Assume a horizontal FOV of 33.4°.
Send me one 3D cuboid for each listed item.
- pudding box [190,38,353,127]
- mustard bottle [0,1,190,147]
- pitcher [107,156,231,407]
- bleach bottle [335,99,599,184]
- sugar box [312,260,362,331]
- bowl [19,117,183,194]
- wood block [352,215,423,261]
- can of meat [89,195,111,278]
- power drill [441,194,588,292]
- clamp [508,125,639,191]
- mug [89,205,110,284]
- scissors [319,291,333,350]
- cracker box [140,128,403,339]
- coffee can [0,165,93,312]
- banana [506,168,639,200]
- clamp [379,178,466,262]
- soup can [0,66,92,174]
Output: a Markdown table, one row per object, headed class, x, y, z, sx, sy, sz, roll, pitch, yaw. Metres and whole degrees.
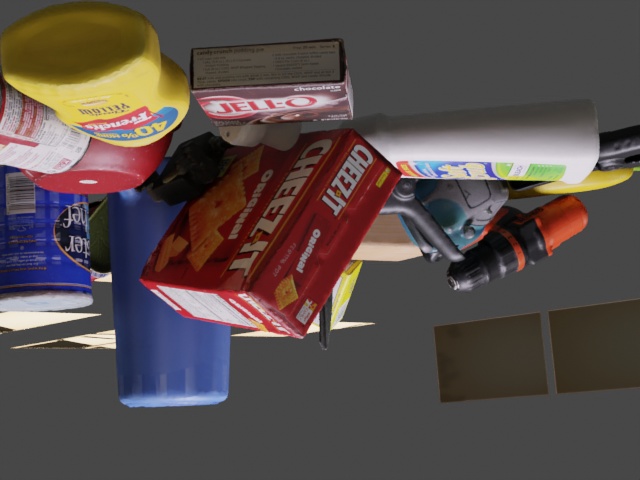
| class | x | y | z | sx | sy | sz | roll | pitch | yaw |
| --- | --- | --- | --- | --- | --- | --- | --- | --- | --- |
| pudding box | -0.034 | -0.115 | 0.792 | 0.113 | 0.039 | 0.090 | -5 | 170 | 5 |
| mustard bottle | -0.143 | -0.106 | 0.746 | 0.096 | 0.058 | 0.191 | -8 | 171 | 5 |
| pitcher | -0.142 | 0.045 | 1.079 | 0.149 | 0.243 | 0.145 | 0 | 170 | -15 |
| bleach bottle | 0.118 | -0.085 | 0.970 | 0.251 | 0.068 | 0.102 | -2 | 170 | 2 |
| sugar box | -0.046 | 0.029 | 1.265 | 0.176 | 0.093 | 0.048 | 28 | -146 | 14 |
| bowl | -0.197 | -0.076 | 0.912 | 0.162 | 0.055 | 0.162 | -3 | 170 | -1 |
| wood block | 0.026 | -0.028 | 1.179 | 0.205 | 0.091 | 0.090 | 2 | 169 | -33 |
| can of meat | -0.228 | -0.008 | 1.175 | 0.057 | 0.102 | 0.084 | 39 | 165 | -6 |
| power drill | 0.193 | -0.001 | 1.248 | 0.184 | 0.057 | 0.188 | -27 | -164 | -17 |
| clamp | 0.286 | -0.091 | 1.075 | 0.210 | 0.036 | 0.164 | -9 | 169 | 16 |
| mug | -0.264 | 0.005 | 1.274 | 0.082 | 0.093 | 0.117 | -17 | 171 | 36 |
| scissors | -0.007 | 0.001 | 1.080 | 0.096 | 0.201 | 0.016 | 28 | 152 | -27 |
| cracker box | -0.051 | -0.010 | 0.915 | 0.072 | 0.164 | 0.214 | 40 | 161 | -26 |
| coffee can | -0.274 | -0.006 | 1.032 | 0.103 | 0.140 | 0.103 | -4 | 170 | -1 |
| banana | 0.266 | -0.068 | 1.208 | 0.198 | 0.037 | 0.069 | -6 | 170 | 13 |
| clamp | 0.084 | -0.046 | 1.030 | 0.171 | 0.120 | 0.039 | 9 | -174 | -5 |
| soup can | -0.223 | -0.089 | 0.781 | 0.069 | 0.068 | 0.102 | -9 | 170 | 27 |
